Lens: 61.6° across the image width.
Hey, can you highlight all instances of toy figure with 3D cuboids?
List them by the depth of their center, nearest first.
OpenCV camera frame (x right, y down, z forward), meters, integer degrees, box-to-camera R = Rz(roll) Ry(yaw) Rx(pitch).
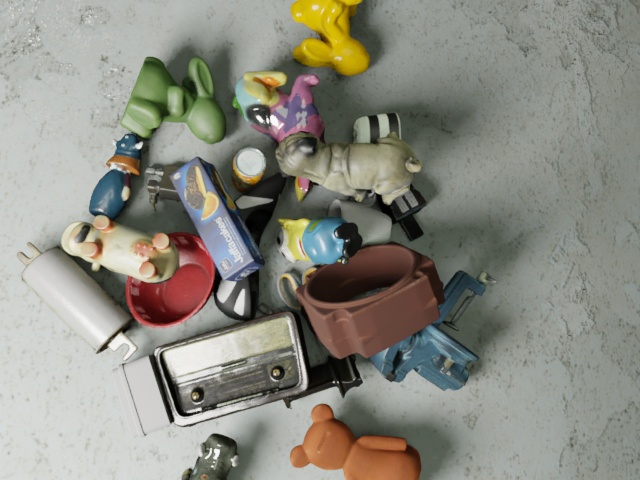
[{"bbox_3d":[-0.001,0.001,0.893,0.089,0.180,0.082,2,86,-40],"label":"toy figure"},{"bbox_3d":[-0.343,-0.109,0.912,0.064,0.058,0.154,21,70,-11],"label":"toy figure"}]

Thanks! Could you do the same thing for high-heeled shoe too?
[{"bbox_3d":[-0.102,0.011,0.907,0.145,0.086,0.248,39,89,17],"label":"high-heeled shoe"}]

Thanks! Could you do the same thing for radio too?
[{"bbox_3d":[-0.131,0.201,0.845,0.230,0.073,0.131,-16,81,4],"label":"radio"}]

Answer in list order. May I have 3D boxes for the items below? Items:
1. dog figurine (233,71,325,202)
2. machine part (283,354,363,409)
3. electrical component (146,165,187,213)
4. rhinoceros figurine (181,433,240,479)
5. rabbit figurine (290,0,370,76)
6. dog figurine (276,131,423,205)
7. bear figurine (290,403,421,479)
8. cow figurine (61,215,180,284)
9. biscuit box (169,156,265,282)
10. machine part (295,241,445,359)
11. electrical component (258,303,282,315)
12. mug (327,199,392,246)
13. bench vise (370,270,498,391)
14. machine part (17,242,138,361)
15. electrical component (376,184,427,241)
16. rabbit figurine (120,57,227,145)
[{"bbox_3d":[-0.057,-0.181,0.959,0.192,0.108,0.219,-1,80,-13],"label":"dog figurine"},{"bbox_3d":[-0.001,0.234,0.891,0.139,0.084,0.039,-18,122,1],"label":"machine part"},{"bbox_3d":[-0.253,-0.088,0.933,0.102,0.045,0.078,3,49,-13],"label":"electrical component"},{"bbox_3d":[-0.181,0.383,0.804,0.073,0.112,0.190,23,82,-3],"label":"rhinoceros figurine"},{"bbox_3d":[0.029,-0.390,1.022,0.162,0.122,0.173,-32,103,-13],"label":"rabbit figurine"},{"bbox_3d":[0.045,-0.125,0.854,0.190,0.172,0.121,7,73,-43],"label":"dog figurine"},{"bbox_3d":[0.059,0.354,0.869,0.196,0.131,0.120,21,72,13],"label":"bear figurine"},{"bbox_3d":[-0.311,0.015,0.838,0.195,0.127,0.085,15,73,10],"label":"cow figurine"},{"bbox_3d":[-0.162,-0.032,0.854,0.063,0.059,0.203,-33,75,9],"label":"biscuit box"},{"bbox_3d":[0.076,0.085,0.851,0.201,0.201,0.087,-27,112,-13],"label":"machine part"},{"bbox_3d":[-0.077,0.153,0.921,0.094,0.021,0.063,38,74,-1],"label":"electrical component"},{"bbox_3d":[0.072,-0.014,0.961,0.107,0.081,0.109,6,84,-17],"label":"mug"},{"bbox_3d":[0.197,0.141,0.916,0.223,0.129,0.240,36,91,-9],"label":"bench vise"},{"bbox_3d":[-0.381,0.094,0.847,0.243,0.079,0.079,43,73,2],"label":"machine part"},{"bbox_3d":[0.156,-0.058,1.002,0.075,0.047,0.119,-24,81,-14],"label":"electrical component"},{"bbox_3d":[-0.244,-0.235,0.948,0.170,0.121,0.159,22,66,-24],"label":"rabbit figurine"}]
